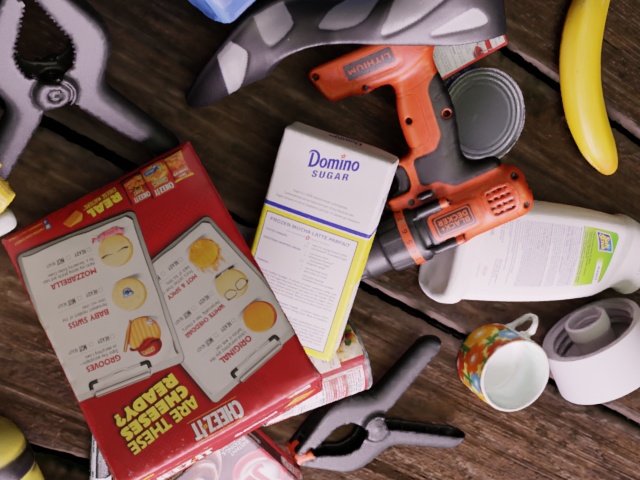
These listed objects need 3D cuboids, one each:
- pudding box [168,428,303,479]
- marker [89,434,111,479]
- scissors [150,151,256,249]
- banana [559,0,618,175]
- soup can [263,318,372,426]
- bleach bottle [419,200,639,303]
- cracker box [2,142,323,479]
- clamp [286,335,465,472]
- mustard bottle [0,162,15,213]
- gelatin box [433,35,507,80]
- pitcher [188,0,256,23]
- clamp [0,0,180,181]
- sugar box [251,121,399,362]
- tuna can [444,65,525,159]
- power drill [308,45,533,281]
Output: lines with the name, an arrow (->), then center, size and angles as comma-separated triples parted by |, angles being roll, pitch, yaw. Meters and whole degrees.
pudding box -> -0.084, 0.214, 0.935 | 0.113, 0.039, 0.090 | -38, 114, 12
marker -> -0.185, 0.158, 0.907 | 0.020, 0.020, 0.121 | -1, 104, -21
scissors -> -0.097, -0.002, 0.900 | 0.201, 0.016, 0.096 | 35, 90, -25
banana -> 0.250, -0.155, 0.977 | 0.069, 0.037, 0.198 | -5, 106, -17
soup can -> -0.014, 0.115, 0.933 | 0.102, 0.069, 0.068 | -18, 110, -15
bleach bottle -> 0.221, 0.017, 1.000 | 0.250, 0.068, 0.102 | 7, 102, -24
cracker box -> -0.119, 0.058, 0.808 | 0.164, 0.072, 0.214 | -29, 73, -5
clamp -> 0.056, 0.174, 0.992 | 0.171, 0.039, 0.120 | -28, 108, -5
mustard bottle -> -0.294, -0.084, 0.738 | 0.191, 0.096, 0.058 | 39, 82, -11
gelatin box -> 0.109, -0.184, 0.921 | 0.089, 0.030, 0.073 | -30, 111, -11
pitcher -> -0.031, -0.287, 0.785 | 0.149, 0.145, 0.243 | 43, 90, -14
clamp -> -0.202, -0.108, 0.773 | 0.164, 0.036, 0.210 | -21, 140, -6
sugar box -> -0.005, 0.001, 0.870 | 0.093, 0.048, 0.176 | 20, 105, 7
tuna can -> 0.137, -0.112, 0.948 | 0.086, 0.034, 0.086 | -5, 106, -19
power drill -> 0.061, -0.070, 0.890 | 0.184, 0.057, 0.187 | -23, 100, 11
